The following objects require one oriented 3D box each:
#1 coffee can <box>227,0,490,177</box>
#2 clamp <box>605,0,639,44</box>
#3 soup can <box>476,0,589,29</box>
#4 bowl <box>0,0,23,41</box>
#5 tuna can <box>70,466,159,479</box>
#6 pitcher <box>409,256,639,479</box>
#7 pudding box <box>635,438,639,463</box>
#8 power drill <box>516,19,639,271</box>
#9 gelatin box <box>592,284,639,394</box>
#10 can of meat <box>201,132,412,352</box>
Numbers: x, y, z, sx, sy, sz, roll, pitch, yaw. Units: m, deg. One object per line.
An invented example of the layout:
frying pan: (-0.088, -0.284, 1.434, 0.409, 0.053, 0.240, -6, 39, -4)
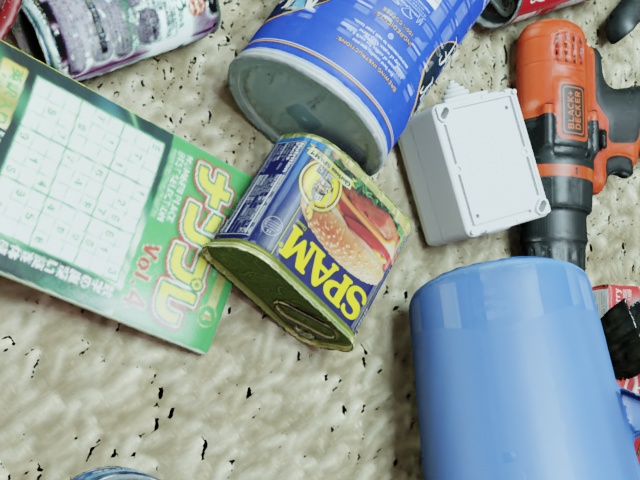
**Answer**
coffee can: (0.026, -0.121, 0.620, 0.102, 0.103, 0.140, 39, 69, -14)
clamp: (0.258, -0.197, 0.768, 0.120, 0.039, 0.171, 9, 74, -27)
soup can: (0.148, -0.184, 0.702, 0.102, 0.069, 0.068, -20, 91, -26)
bowl: (-0.233, -0.140, 0.535, 0.161, 0.055, 0.162, 3, 81, -23)
tuna can: (-0.107, 0.163, 0.560, 0.086, 0.034, 0.086, 3, 81, -23)
pitcher: (0.129, 0.136, 0.592, 0.149, 0.145, 0.243, 6, 67, -30)
pudding box: (0.233, 0.184, 0.689, 0.113, 0.039, 0.090, 36, 69, -34)
power drill: (0.213, -0.047, 0.716, 0.187, 0.057, 0.184, 6, 81, -23)
gelatin box: (0.216, 0.076, 0.715, 0.073, 0.030, 0.089, 5, 80, -23)
can of meat: (-0.004, 0.001, 0.607, 0.102, 0.058, 0.084, 45, 64, -31)
